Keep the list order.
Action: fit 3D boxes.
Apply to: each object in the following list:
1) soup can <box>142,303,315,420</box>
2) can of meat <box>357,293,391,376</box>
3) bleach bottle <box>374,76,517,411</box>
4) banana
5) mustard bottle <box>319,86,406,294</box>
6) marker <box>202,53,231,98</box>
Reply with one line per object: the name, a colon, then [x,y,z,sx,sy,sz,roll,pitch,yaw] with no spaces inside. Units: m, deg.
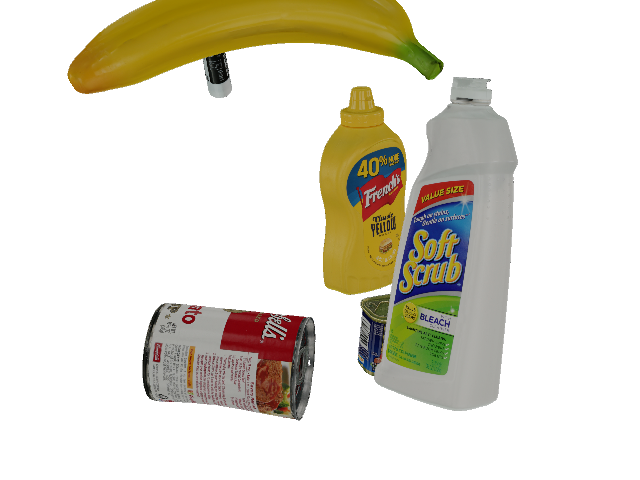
soup can: [-0.059,0.079,0.709,0.102,0.068,0.068,5,1,10]
can of meat: [0.097,0.115,1.315,0.102,0.084,0.057,-8,29,-24]
bleach bottle: [0.101,-0.001,0.834,0.067,0.251,0.103,-6,14,-43]
banana: [-0.035,-0.113,0.570,0.197,0.037,0.069,-5,45,-9]
mustard bottle: [0.042,-0.051,1.018,0.096,0.192,0.058,-18,23,-38]
marker: [-0.083,-0.157,0.798,0.020,0.020,0.121,0,-39,5]
